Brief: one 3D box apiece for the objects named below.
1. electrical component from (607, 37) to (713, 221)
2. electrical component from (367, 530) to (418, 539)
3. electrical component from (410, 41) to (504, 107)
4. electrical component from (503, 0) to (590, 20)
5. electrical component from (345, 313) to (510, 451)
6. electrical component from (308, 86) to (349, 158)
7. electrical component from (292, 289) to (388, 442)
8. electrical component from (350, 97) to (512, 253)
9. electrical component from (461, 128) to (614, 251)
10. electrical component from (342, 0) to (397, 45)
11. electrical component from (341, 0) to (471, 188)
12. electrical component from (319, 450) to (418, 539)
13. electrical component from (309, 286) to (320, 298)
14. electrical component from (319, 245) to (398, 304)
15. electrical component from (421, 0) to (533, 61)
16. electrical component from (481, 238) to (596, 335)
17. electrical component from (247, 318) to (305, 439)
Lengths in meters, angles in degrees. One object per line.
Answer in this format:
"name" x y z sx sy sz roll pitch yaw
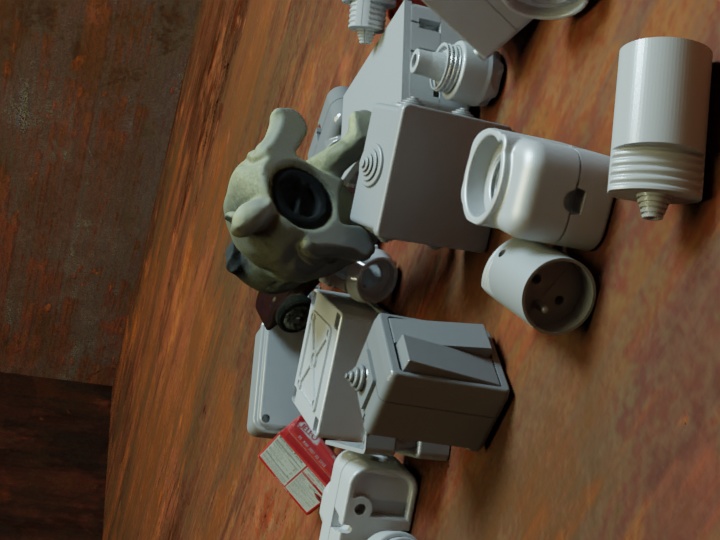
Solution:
"electrical component" 0.141 -0.064 0.508 0.043 0.043 0.081 160 118 -71
"electrical component" 0.026 0.202 0.744 0.062 0.043 0.043 145 132 -66
"electrical component" 0.067 -0.142 0.766 0.043 0.062 0.043 -170 90 -74
"electrical component" 0.114 -0.188 0.647 0.078 0.058 0.057 146 134 -67
"electrical component" 0.039 0.067 0.682 0.061 0.096 0.061 -102 28 -53
"electrical component" -0.013 -0.119 1.036 0.059 0.054 0.095 -101 26 -50
"electrical component" -0.014 0.080 0.923 0.109 0.056 0.108 -144 65 -72
"electrical component" 0.046 -0.064 0.731 0.048 0.100 0.099 25 105 60
"electrical component" 0.097 -0.049 0.618 0.095 0.059 0.053 -136 57 -70
"electrical component" 0.008 -0.220 0.853 0.043 0.043 0.081 -158 72 -73
"electrical component" 0.037 -0.132 0.862 0.150 0.062 0.089 133 143 -62
"electrical component" 0.003 0.186 0.810 0.059 0.054 0.095 -153 73 -73
"electrical component" -0.065 0.054 1.136 0.064 0.042 0.081 -165 84 -72
"electrical component" 0.000 0.000 0.919 0.055 0.066 0.048 31 118 51
"electrical component" 0.080 -0.194 0.724 0.061 0.096 0.061 -39 36 24
"electrical component" 0.097 0.005 0.616 0.081 0.043 0.043 -135 56 -70
"electrical component" -0.063 0.105 1.038 0.057 0.078 0.113 132 145 -66
